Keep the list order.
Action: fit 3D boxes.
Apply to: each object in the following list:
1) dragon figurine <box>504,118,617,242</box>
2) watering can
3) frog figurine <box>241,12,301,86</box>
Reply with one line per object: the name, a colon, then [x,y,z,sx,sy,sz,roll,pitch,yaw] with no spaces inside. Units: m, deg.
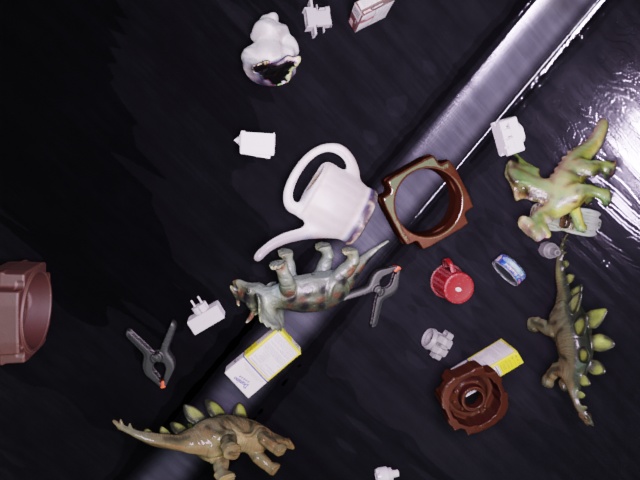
dragon figurine: [0.597,-0.166,1.308,0.243,0.120,0.418,16,66,4]
watering can: [0.004,-0.062,1.236,0.223,0.103,0.351,30,79,-10]
frog figurine: [-0.121,-0.445,1.206,0.137,0.120,0.162,-22,64,4]
